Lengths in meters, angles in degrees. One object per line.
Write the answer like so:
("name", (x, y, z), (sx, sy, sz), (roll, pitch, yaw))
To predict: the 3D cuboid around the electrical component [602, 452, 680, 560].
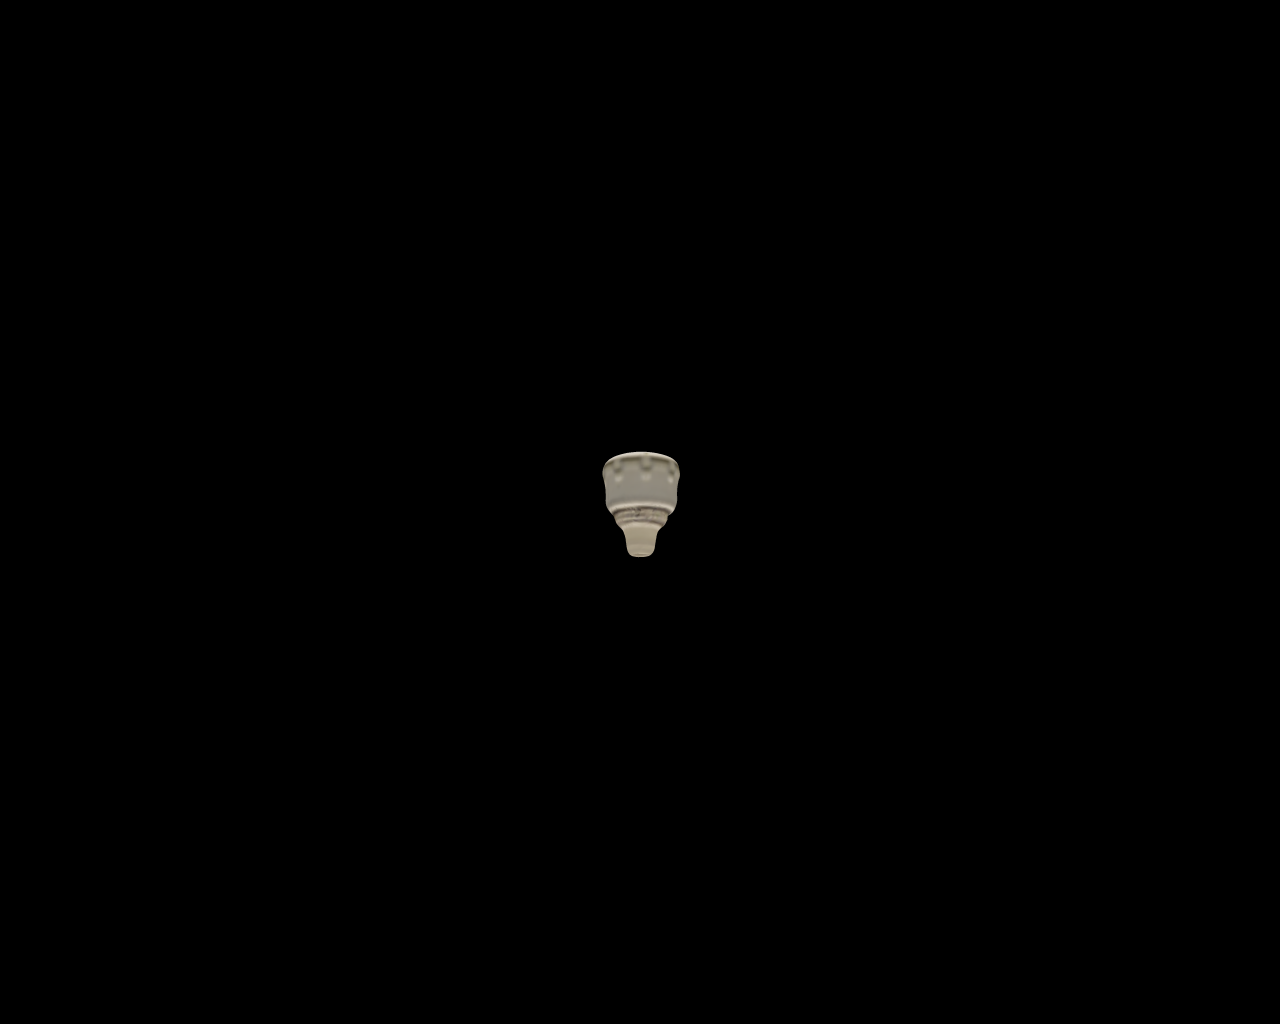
("electrical component", (0.001, -0.003, 0.650), (0.048, 0.062, 0.048), (0, -15, 0))
